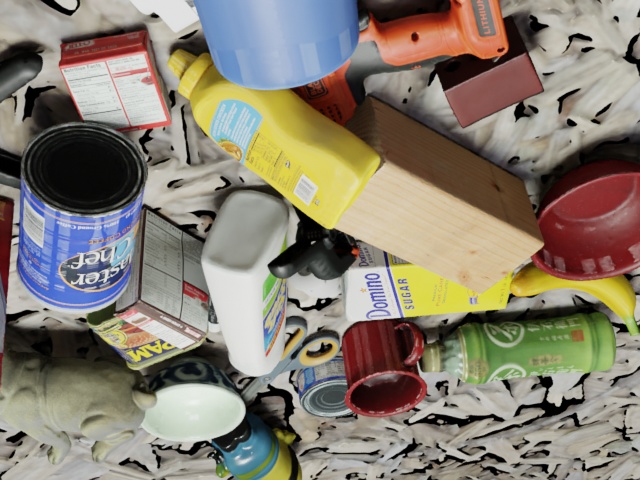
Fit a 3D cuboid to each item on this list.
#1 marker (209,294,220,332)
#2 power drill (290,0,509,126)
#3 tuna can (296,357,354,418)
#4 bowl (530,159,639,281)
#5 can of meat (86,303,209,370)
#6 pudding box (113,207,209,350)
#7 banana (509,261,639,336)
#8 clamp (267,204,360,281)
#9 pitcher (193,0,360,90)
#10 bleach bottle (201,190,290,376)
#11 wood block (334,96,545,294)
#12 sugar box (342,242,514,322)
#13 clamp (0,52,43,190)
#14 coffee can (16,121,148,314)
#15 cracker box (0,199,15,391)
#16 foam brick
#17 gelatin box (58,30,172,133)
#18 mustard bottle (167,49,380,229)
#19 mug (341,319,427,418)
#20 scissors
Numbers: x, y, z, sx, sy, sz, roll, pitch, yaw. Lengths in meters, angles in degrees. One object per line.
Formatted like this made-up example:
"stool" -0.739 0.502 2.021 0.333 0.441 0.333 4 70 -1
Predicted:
"marker" -0.107 0.055 1.124 0.020 0.020 0.121 0 139 -11
"power drill" 0.046 -0.181 0.849 0.188 0.057 0.184 -16 138 11
"tuna can" 0.016 0.178 1.280 0.086 0.034 0.086 -5 140 -5
"bowl" 0.281 -0.029 1.069 0.162 0.055 0.162 -5 140 -5
"can of meat" -0.181 0.080 1.113 0.102 0.057 0.084 -22 136 15
"pudding box" -0.149 0.037 1.023 0.039 0.113 0.090 -31 135 30
"banana" 0.280 0.048 1.149 0.197 0.069 0.037 18 145 -29
"clamp" -0.007 0.001 1.006 0.039 0.120 0.171 0 156 28
"pitcher" -0.054 -0.223 0.695 0.144 0.149 0.243 -35 135 -24
"bleach bottle" -0.066 0.062 1.094 0.068 0.102 0.251 16 149 13
"wood block" 0.101 -0.038 0.998 0.205 0.091 0.090 24 130 -32
"sugar box" 0.112 0.039 1.126 0.176 0.048 0.093 -7 140 -4
"clamp" -0.319 -0.092 0.898 0.209 0.036 0.165 -2 140 -13
"coffee can" -0.207 -0.017 0.917 0.102 0.103 0.140 4 142 -15
"cracker box" -0.356 0.043 0.912 0.164 0.214 0.072 15 133 -27
"foam brick" 0.142 -0.143 0.912 0.078 0.053 0.051 -25 137 16
"gelatin box" -0.169 -0.129 0.888 0.073 0.030 0.089 -9 141 3
"mustard bottle" -0.046 -0.094 0.878 0.191 0.058 0.096 37 152 3
"mug" 0.075 0.135 1.204 0.093 0.081 0.117 18 133 -28
"scissors" -0.042 0.157 1.259 0.096 0.016 0.202 8 137 -16
